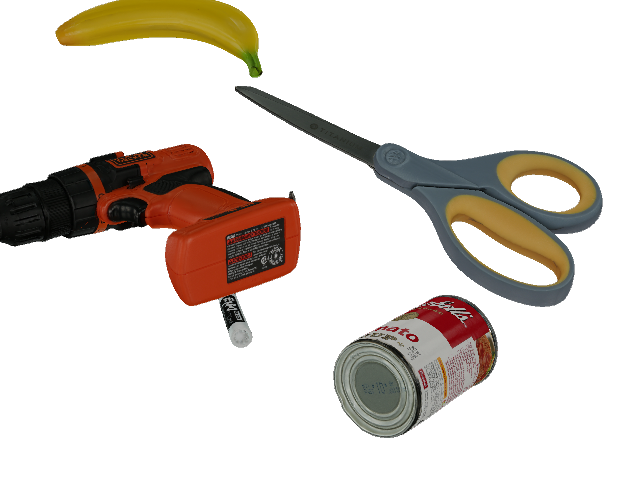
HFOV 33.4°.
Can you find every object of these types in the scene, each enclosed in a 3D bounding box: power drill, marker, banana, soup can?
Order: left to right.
[{"bbox_3d":[-0.120,-0.015,0.754,0.184,0.057,0.188,-21,31,-35],"label":"power drill"},{"bbox_3d":[-0.135,-0.188,0.940,0.198,0.037,0.069,10,47,16],"label":"banana"},{"bbox_3d":[-0.079,0.064,0.960,0.020,0.020,0.121,0,18,-13],"label":"marker"},{"bbox_3d":[0.064,0.083,0.711,0.069,0.068,0.102,0,14,38],"label":"soup can"}]

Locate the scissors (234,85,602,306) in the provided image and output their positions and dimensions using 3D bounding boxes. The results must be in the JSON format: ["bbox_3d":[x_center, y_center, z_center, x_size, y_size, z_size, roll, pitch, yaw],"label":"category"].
[{"bbox_3d":[0.056,-0.043,0.540,0.096,0.016,0.202,-34,61,-26],"label":"scissors"}]
